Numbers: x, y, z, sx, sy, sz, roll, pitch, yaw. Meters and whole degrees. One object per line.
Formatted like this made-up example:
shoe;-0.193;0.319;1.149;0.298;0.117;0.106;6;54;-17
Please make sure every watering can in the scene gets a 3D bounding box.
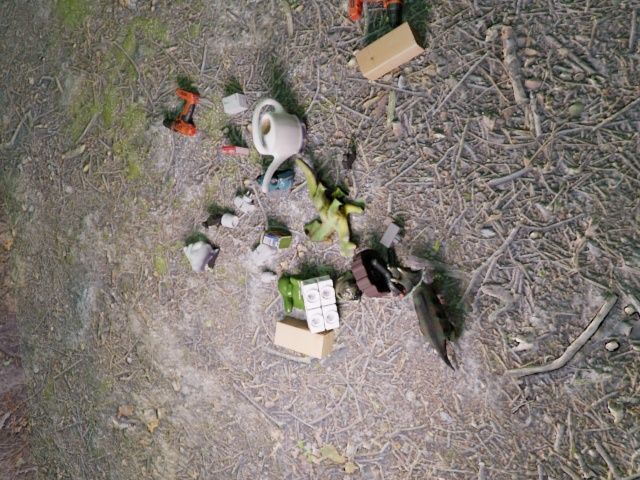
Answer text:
watering can;-0.152;-0.352;1.907;0.104;0.225;0.347;-3;92;49

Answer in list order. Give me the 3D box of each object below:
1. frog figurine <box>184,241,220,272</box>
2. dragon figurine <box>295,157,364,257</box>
frog figurine;-0.522;0.063;2.186;0.160;0.125;0.134;23;123;15
dragon figurine;0.006;-0.095;1.894;0.415;0.123;0.238;45;120;22
